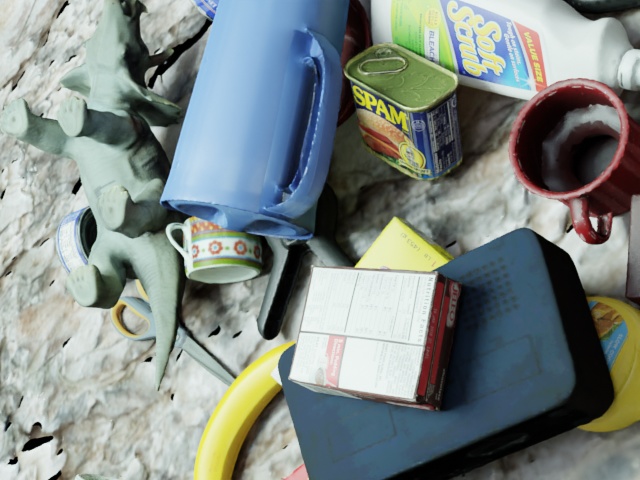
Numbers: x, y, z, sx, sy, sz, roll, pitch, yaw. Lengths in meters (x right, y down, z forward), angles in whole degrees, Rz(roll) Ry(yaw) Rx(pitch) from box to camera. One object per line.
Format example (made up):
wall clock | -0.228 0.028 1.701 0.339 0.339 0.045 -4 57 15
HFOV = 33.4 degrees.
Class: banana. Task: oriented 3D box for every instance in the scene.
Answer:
banana | -0.071 0.173 0.973 0.070 0.037 0.198 23 92 24

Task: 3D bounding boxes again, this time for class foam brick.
foam brick | 0.252 0.010 0.759 0.053 0.051 0.078 -4 74 38

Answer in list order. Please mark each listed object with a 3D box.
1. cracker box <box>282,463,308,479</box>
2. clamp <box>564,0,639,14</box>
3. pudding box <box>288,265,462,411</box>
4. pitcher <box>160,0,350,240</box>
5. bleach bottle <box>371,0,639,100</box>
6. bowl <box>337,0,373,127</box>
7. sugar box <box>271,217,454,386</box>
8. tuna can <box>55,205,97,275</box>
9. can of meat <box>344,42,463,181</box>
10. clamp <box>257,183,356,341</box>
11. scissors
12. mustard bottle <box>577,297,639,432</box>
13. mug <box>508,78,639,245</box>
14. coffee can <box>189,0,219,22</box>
cracker box | 0.000 0.277 0.859 0.214 0.072 0.164 -41 55 20
clamp | 0.205 -0.235 0.882 0.165 0.036 0.210 -54 47 13
pudding box | 0.038 0.066 0.744 0.114 0.039 0.090 3 75 37
pitcher | -0.040 -0.127 0.910 0.149 0.145 0.243 10 83 12
bleach bottle | 0.155 -0.169 0.868 0.251 0.067 0.102 22 126 39
bowl | -0.006 -0.160 1.008 0.162 0.055 0.162 -10 73 35
sugar box | 0.047 0.077 0.888 0.093 0.048 0.176 41 101 19
tuna can | -0.234 0.006 1.117 0.034 0.086 0.086 -20 64 30
can of meat | 0.073 -0.108 0.906 0.057 0.084 0.102 -36 47 -21
clamp | -0.006 0.001 0.974 0.120 0.039 0.171 -10 73 24
scissors | -0.138 0.077 1.066 0.202 0.016 0.096 14 85 40
mustard bottle | 0.191 0.085 0.778 0.192 0.058 0.096 23 86 41
mug | 0.202 -0.053 0.798 0.093 0.081 0.117 -15 67 34
coffee can | -0.064 -0.293 1.067 0.141 0.102 0.103 -27 61 29
